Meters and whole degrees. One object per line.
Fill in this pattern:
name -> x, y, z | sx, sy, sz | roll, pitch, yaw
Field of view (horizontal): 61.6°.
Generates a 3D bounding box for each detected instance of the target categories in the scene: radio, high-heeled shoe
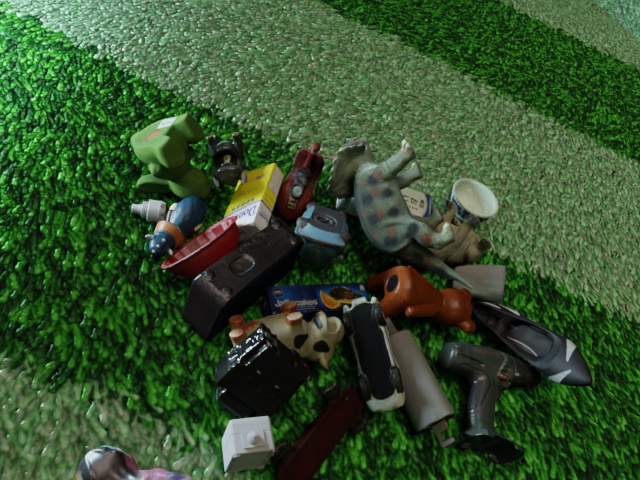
radio -> -0.132, 0.064, 0.955 | 0.073, 0.131, 0.229 | 41, 50, 10
high-heeled shoe -> 0.402, 0.190, 1.040 | 0.145, 0.086, 0.249 | 33, 0, -22

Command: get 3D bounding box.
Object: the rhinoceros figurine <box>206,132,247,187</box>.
rhinoceros figurine -> -0.191, -0.164, 1.106 | 0.073, 0.112, 0.190 | -7, 21, -6

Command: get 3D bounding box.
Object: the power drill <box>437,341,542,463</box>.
power drill -> 0.326, 0.292, 0.989 | 0.232, 0.086, 0.207 | 25, 52, -13

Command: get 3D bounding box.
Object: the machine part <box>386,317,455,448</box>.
machine part -> 0.167, 0.251, 0.962 | 0.079, 0.079, 0.243 | -11, 59, -29

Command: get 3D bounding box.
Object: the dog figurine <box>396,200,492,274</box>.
dog figurine -> 0.262, 0.031, 1.182 | 0.190, 0.172, 0.121 | -41, 31, -5

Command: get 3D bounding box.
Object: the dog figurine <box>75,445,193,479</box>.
dog figurine -> -0.230, 0.358, 0.711 | 0.219, 0.191, 0.108 | 10, 43, 33

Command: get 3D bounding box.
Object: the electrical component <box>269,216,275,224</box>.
electrical component -> -0.115, -0.013, 1.095 | 0.063, 0.021, 0.094 | 7, 51, -17

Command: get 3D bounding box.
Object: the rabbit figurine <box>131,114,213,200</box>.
rabbit figurine -> -0.289, -0.137, 1.055 | 0.159, 0.170, 0.121 | -9, 42, 24

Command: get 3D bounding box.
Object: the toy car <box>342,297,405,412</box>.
toy car -> 0.093, 0.196, 0.939 | 0.074, 0.056, 0.202 | -17, 67, 7

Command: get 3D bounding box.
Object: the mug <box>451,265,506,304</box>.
mug -> 0.341, 0.085, 1.159 | 0.107, 0.080, 0.109 | 8, 11, 14

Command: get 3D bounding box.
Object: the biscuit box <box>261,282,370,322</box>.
biscuit box -> -0.007, 0.122, 1.006 | 0.203, 0.059, 0.063 | -1, 54, -22

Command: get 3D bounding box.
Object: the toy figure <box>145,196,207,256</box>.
toy figure -> -0.272, -0.022, 1.016 | 0.064, 0.057, 0.154 | 24, 50, 11

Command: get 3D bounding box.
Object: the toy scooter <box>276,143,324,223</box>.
toy scooter -> -0.037, -0.131, 1.146 | 0.075, 0.135, 0.184 | 23, 50, -4

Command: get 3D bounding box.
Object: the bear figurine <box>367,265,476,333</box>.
bear figurine -> 0.205, 0.126, 1.070 | 0.196, 0.132, 0.120 | 25, 47, -26

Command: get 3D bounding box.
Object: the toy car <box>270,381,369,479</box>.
toy car -> 0.002, 0.315, 0.861 | 0.089, 0.053, 0.202 | 49, 49, -1

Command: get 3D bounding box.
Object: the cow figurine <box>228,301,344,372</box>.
cow figurine -> -0.051, 0.174, 0.919 | 0.195, 0.127, 0.086 | -13, 26, -12

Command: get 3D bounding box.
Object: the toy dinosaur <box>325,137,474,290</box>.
toy dinosaur -> 0.142, -0.054, 1.080 | 0.192, 0.131, 0.405 | -25, 76, 12

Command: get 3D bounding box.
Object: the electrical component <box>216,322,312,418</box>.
electrical component -> -0.097, 0.216, 0.848 | 0.114, 0.134, 0.058 | 43, 7, -19

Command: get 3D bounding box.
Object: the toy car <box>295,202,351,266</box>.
toy car -> -0.002, -0.003, 1.077 | 0.109, 0.102, 0.162 | 17, 25, -5
